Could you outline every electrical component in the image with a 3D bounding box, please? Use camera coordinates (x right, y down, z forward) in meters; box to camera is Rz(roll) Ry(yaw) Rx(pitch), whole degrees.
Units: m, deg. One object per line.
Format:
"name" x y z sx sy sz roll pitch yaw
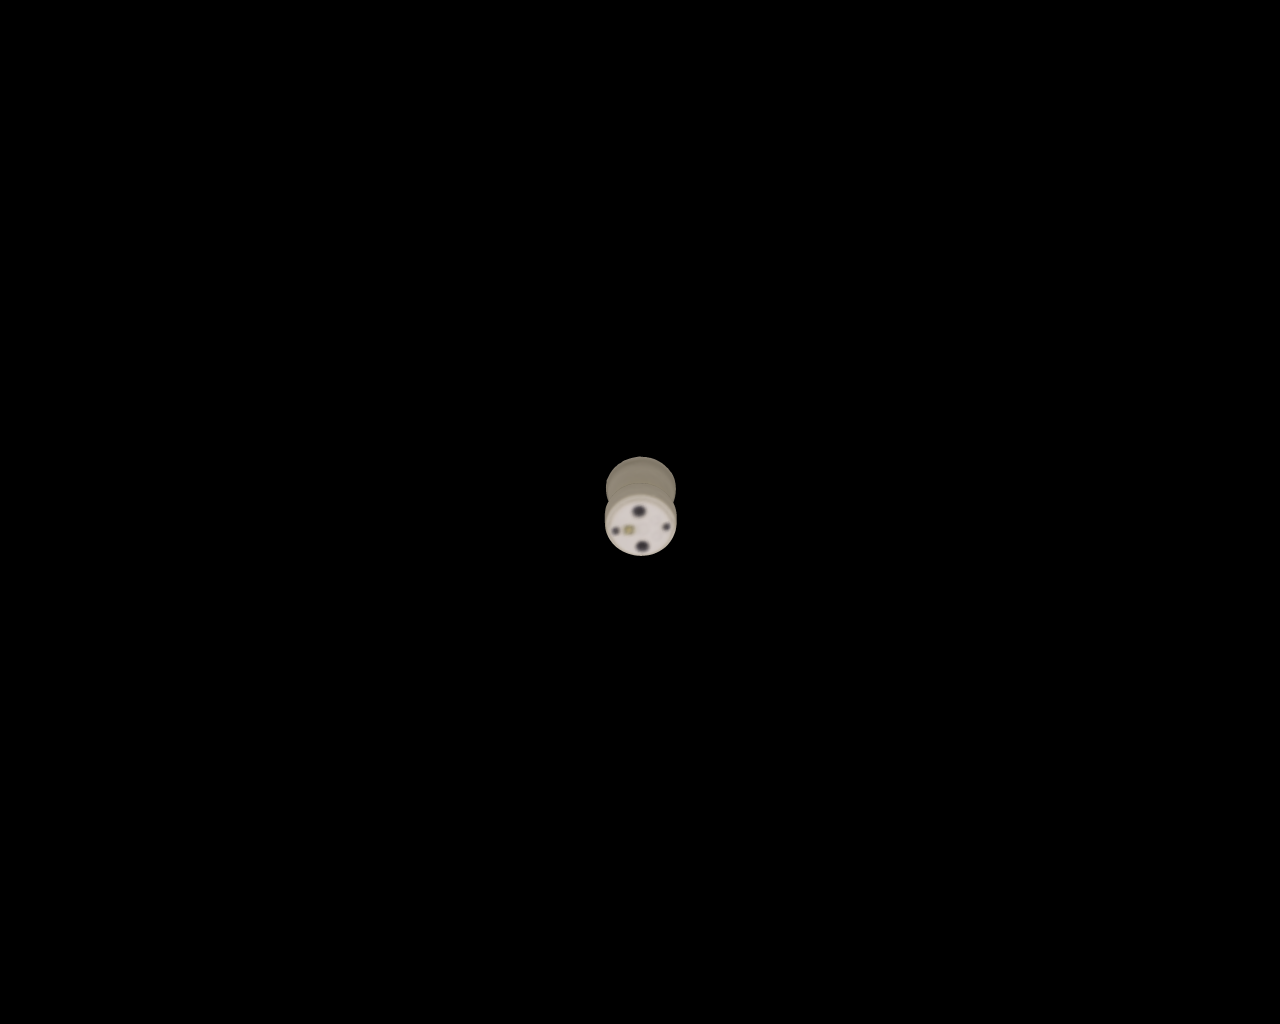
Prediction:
"electrical component" 0.001 -0.003 0.650 0.045 0.044 0.055 0 28 0
